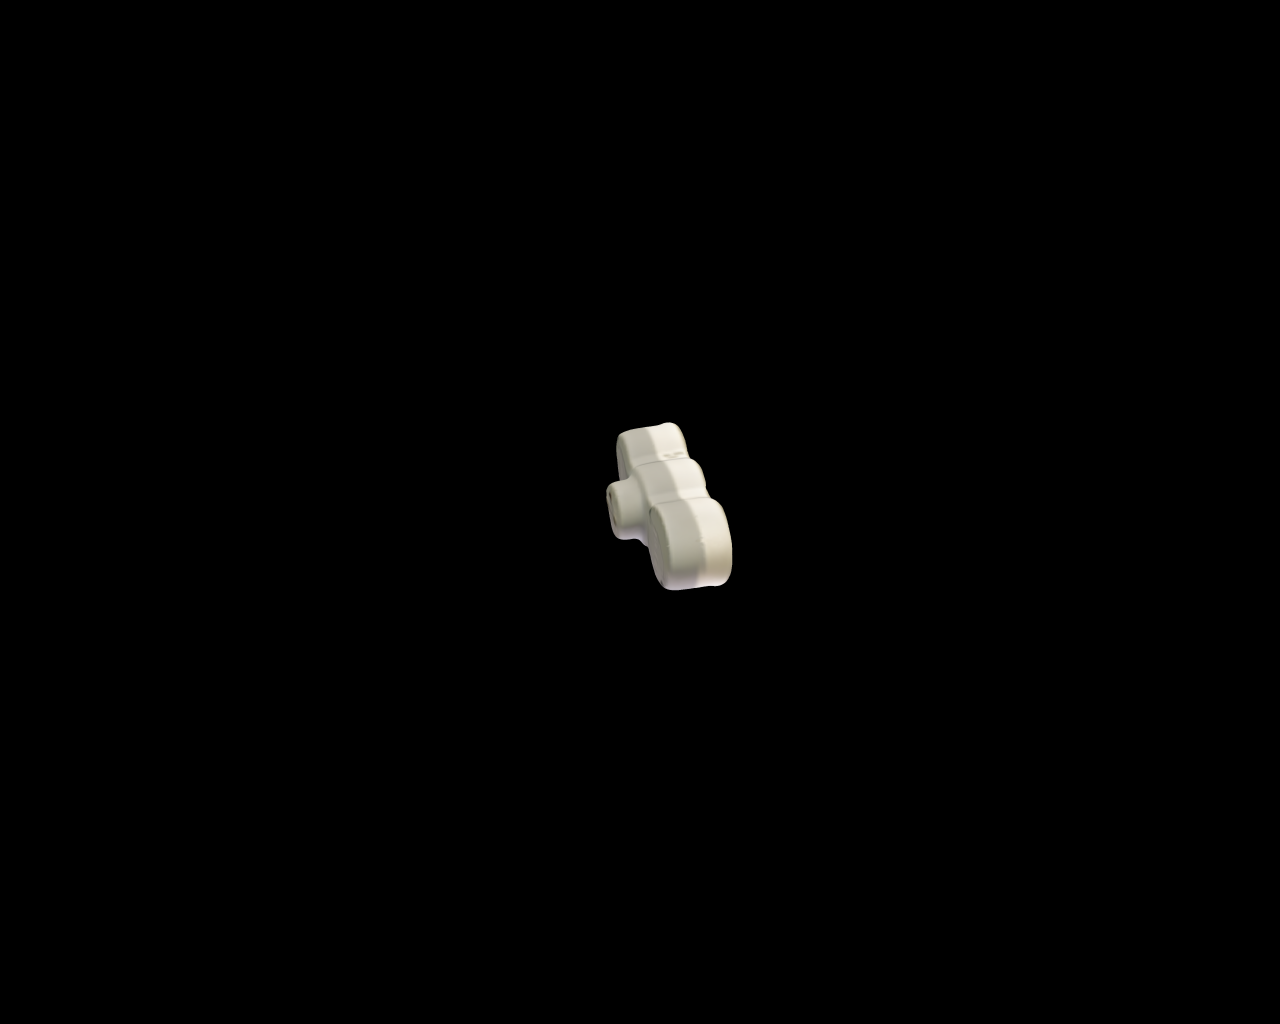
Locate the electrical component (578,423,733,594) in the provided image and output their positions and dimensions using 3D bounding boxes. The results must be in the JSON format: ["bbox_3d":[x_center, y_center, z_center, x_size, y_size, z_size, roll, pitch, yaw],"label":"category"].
[{"bbox_3d":[0.001,-0.003,0.650,0.074,0.052,0.138,-8,36,-11],"label":"electrical component"}]
